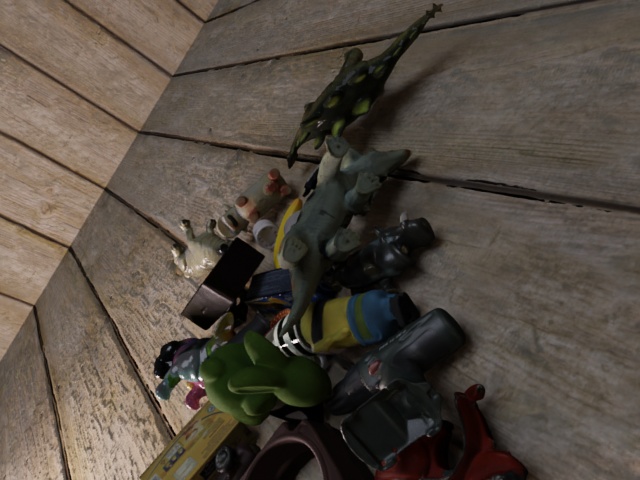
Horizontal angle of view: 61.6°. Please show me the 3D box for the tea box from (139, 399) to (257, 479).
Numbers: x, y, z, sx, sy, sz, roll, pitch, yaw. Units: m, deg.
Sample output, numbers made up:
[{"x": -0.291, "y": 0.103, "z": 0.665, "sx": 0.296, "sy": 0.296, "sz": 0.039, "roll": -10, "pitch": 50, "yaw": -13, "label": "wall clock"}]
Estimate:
[{"x": -0.201, "y": 0.362, "z": 0.893, "sx": 0.098, "sy": 0.068, "sz": 0.169, "roll": 17, "pitch": 53, "yaw": 45, "label": "tea box"}]

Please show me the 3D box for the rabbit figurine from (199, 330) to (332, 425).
[{"x": -0.071, "y": 0.186, "z": 0.761, "sx": 0.170, "sy": 0.158, "sz": 0.121, "roll": -4, "pitch": 55, "yaw": 24, "label": "rabbit figurine"}]

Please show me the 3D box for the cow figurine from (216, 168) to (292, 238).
[{"x": -0.159, "y": -0.080, "z": 1.233, "sx": 0.195, "sy": 0.085, "sz": 0.127, "roll": -42, "pitch": 8, "yaw": -2, "label": "cow figurine"}]

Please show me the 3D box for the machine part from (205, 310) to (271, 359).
[{"x": -0.142, "y": 0.189, "z": 0.967, "sx": 0.084, "sy": 0.039, "sz": 0.139, "roll": 24, "pitch": 58, "yaw": 28, "label": "machine part"}]

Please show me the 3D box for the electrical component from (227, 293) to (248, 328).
[{"x": -0.178, "y": 0.162, "z": 1.135, "sx": 0.063, "sy": 0.021, "sz": 0.094, "roll": -31, "pitch": 41, "yaw": 34, "label": "electrical component"}]

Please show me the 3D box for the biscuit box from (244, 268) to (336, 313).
[{"x": -0.054, "y": 0.089, "z": 0.999, "sx": 0.203, "sy": 0.059, "sz": 0.063, "roll": -16, "pitch": 50, "yaw": 46, "label": "biscuit box"}]

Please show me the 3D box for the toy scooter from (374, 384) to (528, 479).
[{"x": 0.142, "y": 0.235, "z": 0.608, "sx": 0.184, "sy": 0.075, "sz": 0.135, "roll": -22, "pitch": 46, "yaw": 38, "label": "toy scooter"}]

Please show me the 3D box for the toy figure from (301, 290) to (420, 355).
[{"x": 0.054, "y": 0.118, "z": 0.803, "sx": 0.180, "sy": 0.082, "sz": 0.089, "roll": -25, "pitch": 58, "yaw": 31, "label": "toy figure"}]

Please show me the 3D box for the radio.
[{"x": -0.201, "y": 0.092, "z": 1.095, "sx": 0.131, "sy": 0.073, "sz": 0.229, "roll": -59, "pitch": 10, "yaw": -32, "label": "radio"}]

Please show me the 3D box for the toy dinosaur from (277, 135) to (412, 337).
[{"x": 0.008, "y": -0.021, "z": 0.875, "sx": 0.405, "sy": 0.131, "sz": 0.192, "roll": -59, "pitch": -4, "yaw": -18, "label": "toy dinosaur"}]

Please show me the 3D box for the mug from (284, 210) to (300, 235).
[{"x": -0.002, "y": -0.003, "z": 1.002, "sx": 0.109, "sy": 0.080, "sz": 0.107, "roll": -33, "pitch": 46, "yaw": 3, "label": "mug"}]

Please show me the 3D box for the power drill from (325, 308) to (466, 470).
[{"x": 0.082, "y": 0.189, "z": 0.664, "sx": 0.232, "sy": 0.086, "sz": 0.207, "roll": -41, "pitch": -4, "yaw": 14, "label": "power drill"}]

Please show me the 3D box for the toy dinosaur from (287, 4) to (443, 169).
[{"x": 0.067, "y": -0.295, "z": 1.074, "sx": 0.471, "sy": 0.105, "sz": 0.199, "roll": -45, "pitch": 17, "yaw": 32, "label": "toy dinosaur"}]

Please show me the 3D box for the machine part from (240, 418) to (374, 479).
[{"x": -0.026, "y": 0.360, "z": 0.714, "sx": 0.201, "sy": 0.087, "sz": 0.202, "roll": -55, "pitch": 32, "yaw": 5, "label": "machine part"}]

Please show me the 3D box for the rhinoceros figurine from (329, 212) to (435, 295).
[{"x": 0.097, "y": 0.031, "z": 0.844, "sx": 0.190, "sy": 0.073, "sz": 0.112, "roll": -35, "pitch": 25, "yaw": 38, "label": "rhinoceros figurine"}]

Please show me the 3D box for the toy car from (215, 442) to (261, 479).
[{"x": -0.151, "y": 0.409, "z": 0.832, "sx": 0.053, "sy": 0.089, "sz": 0.202, "roll": 26, "pitch": 85, "yaw": 52, "label": "toy car"}]

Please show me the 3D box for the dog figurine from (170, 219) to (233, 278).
[{"x": -0.264, "y": 0.054, "z": 1.286, "sx": 0.191, "sy": 0.121, "sz": 0.172, "roll": 41, "pitch": 132, "yaw": 40, "label": "dog figurine"}]

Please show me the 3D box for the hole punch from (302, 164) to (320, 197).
[{"x": 0.034, "y": -0.123, "z": 1.054, "sx": 0.142, "sy": 0.092, "sz": 0.116, "roll": -57, "pitch": 5, "yaw": 6, "label": "hole punch"}]

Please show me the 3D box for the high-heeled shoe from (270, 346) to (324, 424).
[{"x": -0.081, "y": 0.280, "z": 0.895, "sx": 0.145, "sy": 0.086, "sz": 0.248, "roll": 58, "pitch": 134, "yaw": 22, "label": "high-heeled shoe"}]

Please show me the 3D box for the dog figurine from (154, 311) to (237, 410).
[{"x": -0.223, "y": 0.222, "z": 1.074, "sx": 0.219, "sy": 0.108, "sz": 0.192, "roll": -46, "pitch": 31, "yaw": 9, "label": "dog figurine"}]
